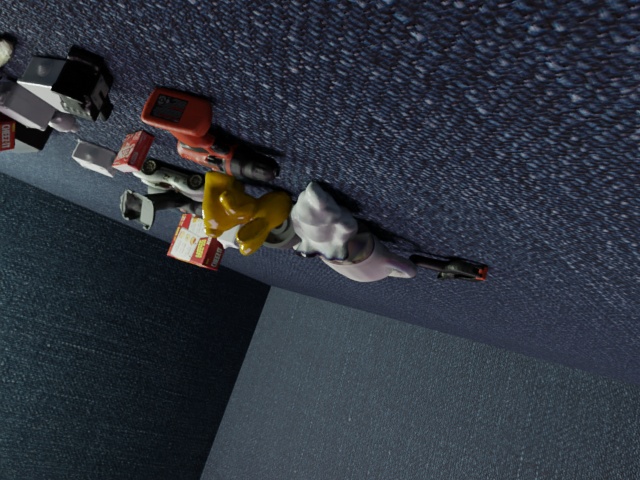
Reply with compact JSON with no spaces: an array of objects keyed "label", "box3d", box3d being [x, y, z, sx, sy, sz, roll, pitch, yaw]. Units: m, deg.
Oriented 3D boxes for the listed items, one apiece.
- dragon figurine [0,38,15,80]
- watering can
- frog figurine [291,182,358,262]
[{"label":"dragon figurine","box3d":[-0.644,-0.295,0.818,0.240,0.125,0.406,36,144,-31]},{"label":"watering can","box3d":[0.041,0.021,1.142,0.349,0.105,0.221,12,166,31]},{"label":"frog figurine","box3d":[0.003,-0.048,0.955,0.138,0.124,0.156,25,137,41]}]
